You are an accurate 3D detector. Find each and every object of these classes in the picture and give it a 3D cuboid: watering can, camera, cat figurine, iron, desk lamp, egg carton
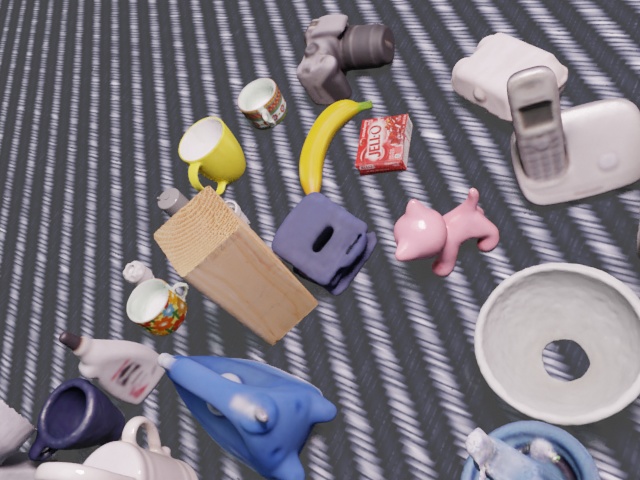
[{"bbox_3d":[-0.227,0.285,0.634,0.101,0.195,0.172,-24,52,12],"label":"watering can"},{"bbox_3d":[0.044,-0.310,0.941,0.136,0.101,0.143,4,62,29],"label":"camera"},{"bbox_3d":[0.143,-0.014,0.689,0.128,0.118,0.067,-34,51,4],"label":"cat figurine"},{"bbox_3d":[-0.117,0.182,0.679,0.257,0.142,0.119,16,68,34],"label":"iron"},{"bbox_3d":[-0.423,0.291,0.718,0.117,0.214,0.203,14,67,33],"label":"desk lamp"},{"bbox_3d":[0.258,-0.222,0.795,0.107,0.070,0.150,-43,51,-4],"label":"egg carton"}]

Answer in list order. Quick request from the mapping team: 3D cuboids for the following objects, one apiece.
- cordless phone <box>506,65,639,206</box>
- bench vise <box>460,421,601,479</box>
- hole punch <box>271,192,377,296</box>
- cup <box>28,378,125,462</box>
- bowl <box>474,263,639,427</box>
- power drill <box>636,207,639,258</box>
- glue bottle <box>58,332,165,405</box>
[{"bbox_3d":[0.286,-0.129,0.646,0.147,0.186,0.094,-16,54,17],"label":"cordless phone"},{"bbox_3d":[0.198,0.207,0.451,0.206,0.220,0.121,7,64,31],"label":"bench vise"},{"bbox_3d":[0.007,0.003,0.764,0.100,0.091,0.109,26,74,37],"label":"hole punch"},{"bbox_3d":[-0.318,0.253,0.766,0.091,0.095,0.118,32,77,38],"label":"cup"},{"bbox_3d":[0.246,0.112,0.582,0.167,0.075,0.167,-13,55,19],"label":"bowl"},{"bbox_3d":[0.354,-0.067,0.556,0.075,0.209,0.230,3,62,29],"label":"power drill"},{"bbox_3d":[-0.278,0.160,0.755,0.037,0.174,0.078,24,73,36],"label":"glue bottle"}]
